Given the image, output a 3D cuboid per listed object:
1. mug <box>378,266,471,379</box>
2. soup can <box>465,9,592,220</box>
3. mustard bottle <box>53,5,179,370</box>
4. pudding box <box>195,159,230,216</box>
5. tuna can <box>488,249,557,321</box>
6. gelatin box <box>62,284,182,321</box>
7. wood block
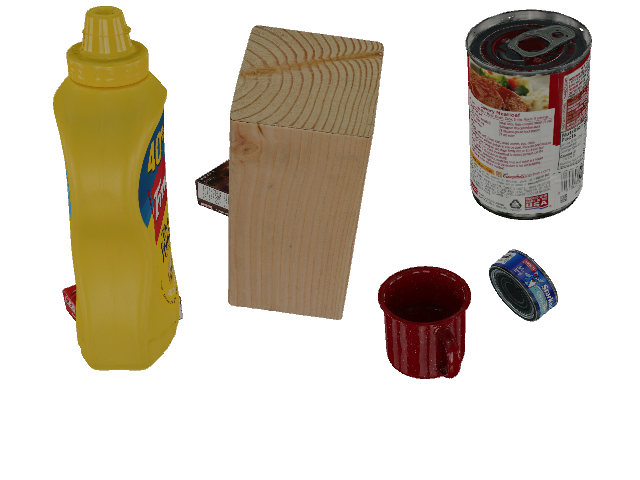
[{"bbox_3d":[0.111,0.092,1.077,0.093,0.081,0.117,-18,38,-16],"label":"mug"},{"bbox_3d":[0.119,-0.071,0.613,0.068,0.102,0.068,-5,40,4],"label":"soup can"},{"bbox_3d":[-0.109,-0.031,0.576,0.058,0.192,0.096,1,30,0],"label":"mustard bottle"},{"bbox_3d":[-0.083,-0.067,1.298,0.090,0.039,0.113,21,40,29],"label":"pudding box"},{"bbox_3d":[0.242,0.055,1.280,0.033,0.086,0.086,-37,11,-15],"label":"tuna can"},{"bbox_3d":[-0.184,0.058,0.991,0.089,0.030,0.073,-21,40,-26],"label":"gelatin box"},{"bbox_3d":[-0.015,-0.041,0.758,0.091,0.090,0.206,8,-38,1],"label":"wood block"}]
